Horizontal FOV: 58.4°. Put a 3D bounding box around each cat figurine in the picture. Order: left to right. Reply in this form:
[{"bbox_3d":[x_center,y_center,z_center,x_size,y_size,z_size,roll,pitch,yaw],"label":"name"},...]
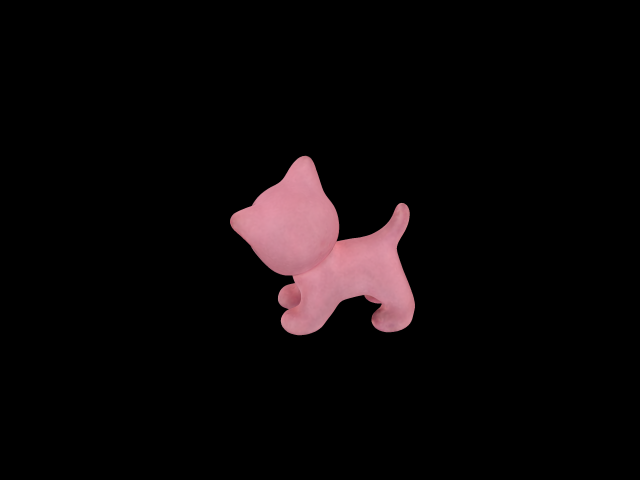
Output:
[{"bbox_3d":[0.004,0.001,0.400,0.128,0.118,0.067,-3,22,-7],"label":"cat figurine"}]
